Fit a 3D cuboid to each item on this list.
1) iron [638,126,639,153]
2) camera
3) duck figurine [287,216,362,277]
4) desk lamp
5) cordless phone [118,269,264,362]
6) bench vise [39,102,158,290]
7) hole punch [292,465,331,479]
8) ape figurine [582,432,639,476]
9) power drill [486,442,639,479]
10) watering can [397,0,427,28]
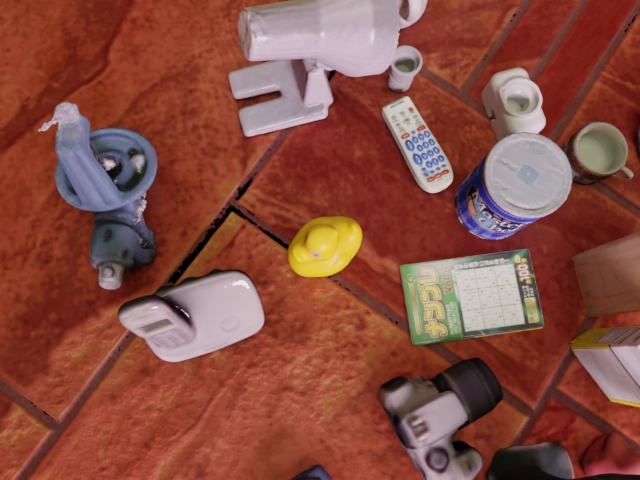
[{"bbox_3d":[0.525,-0.092,0.741,0.118,0.141,0.258,-15,80,-4],"label":"iron"},{"bbox_3d":[0.160,0.215,0.691,0.137,0.101,0.143,-28,81,-7],"label":"camera"},{"bbox_3d":[0.007,0.003,0.734,0.104,0.086,0.077,-27,81,-6],"label":"duck figurine"},{"bbox_3d":[-0.017,-0.228,0.712,0.203,0.213,0.118,-17,80,-5],"label":"desk lamp"},{"bbox_3d":[-0.145,0.083,0.663,0.147,0.185,0.094,-22,80,-6],"label":"cordless phone"},{"bbox_3d":[-0.243,-0.057,0.669,0.121,0.220,0.207,-23,81,-6],"label":"bench vise"},{"bbox_3d":[-0.016,0.337,0.667,0.101,0.091,0.108,-29,81,-7],"label":"hole punch"},{"bbox_3d":[0.367,0.275,0.691,0.076,0.092,0.078,-2,79,-2],"label":"ape figurine"},{"bbox_3d":[0.277,0.279,0.628,0.229,0.208,0.075,-8,79,-3],"label":"power drill"},{"bbox_3d":[0.105,-0.381,0.755,0.101,0.194,0.173,-33,82,-7],"label":"watering can"}]
